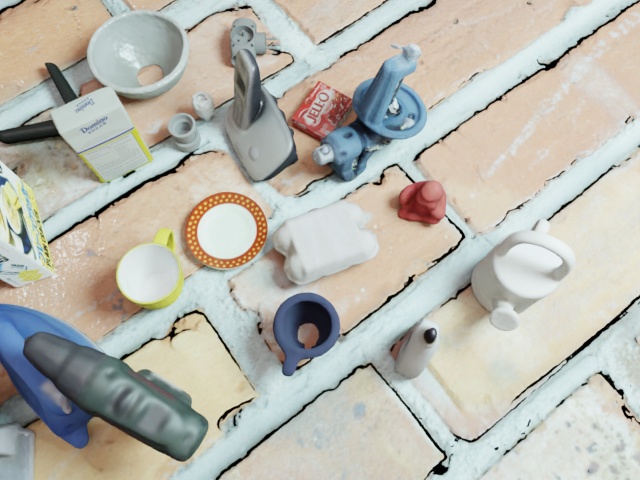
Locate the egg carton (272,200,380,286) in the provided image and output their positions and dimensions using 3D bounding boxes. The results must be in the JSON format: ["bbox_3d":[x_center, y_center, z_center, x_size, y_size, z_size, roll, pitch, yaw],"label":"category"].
[{"bbox_3d":[0.008,0.003,0.871,0.150,0.069,0.107,-21,72,-8],"label":"egg carton"}]

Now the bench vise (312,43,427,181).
[{"bbox_3d":[0.088,-0.182,0.859,0.121,0.220,0.208,33,73,10],"label":"bench vise"}]

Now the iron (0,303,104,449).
[{"bbox_3d":[-0.386,0.158,0.771,0.258,0.141,0.119,39,74,12],"label":"iron"}]

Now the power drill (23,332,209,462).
[{"bbox_3d":[-0.240,0.199,0.723,0.229,0.208,0.076,27,72,9],"label":"power drill"}]

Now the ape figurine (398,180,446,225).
[{"bbox_3d":[0.165,-0.064,0.886,0.076,0.092,0.077,-36,75,-12],"label":"ape figurine"}]

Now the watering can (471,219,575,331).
[{"bbox_3d":[0.284,0.045,0.796,0.101,0.194,0.173,6,70,2],"label":"watering can"}]

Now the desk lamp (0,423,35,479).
[{"bbox_3d":[-0.438,0.257,0.697,0.118,0.213,0.203,-9,71,-4],"label":"desk lamp"}]

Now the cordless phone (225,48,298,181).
[{"bbox_3d":[-0.095,-0.189,0.876,0.094,0.185,0.147,-28,73,-10],"label":"cordless phone"}]

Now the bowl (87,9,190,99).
[{"bbox_3d":[-0.299,-0.301,0.970,0.167,0.075,0.167,0,70,-1],"label":"bowl"}]

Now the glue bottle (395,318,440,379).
[{"bbox_3d":[0.137,0.139,0.771,0.037,0.173,0.078,20,71,7],"label":"glue bottle"}]

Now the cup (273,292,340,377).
[{"bbox_3d":[-0.023,0.141,0.808,0.091,0.095,0.118,20,71,6],"label":"cup"}]
